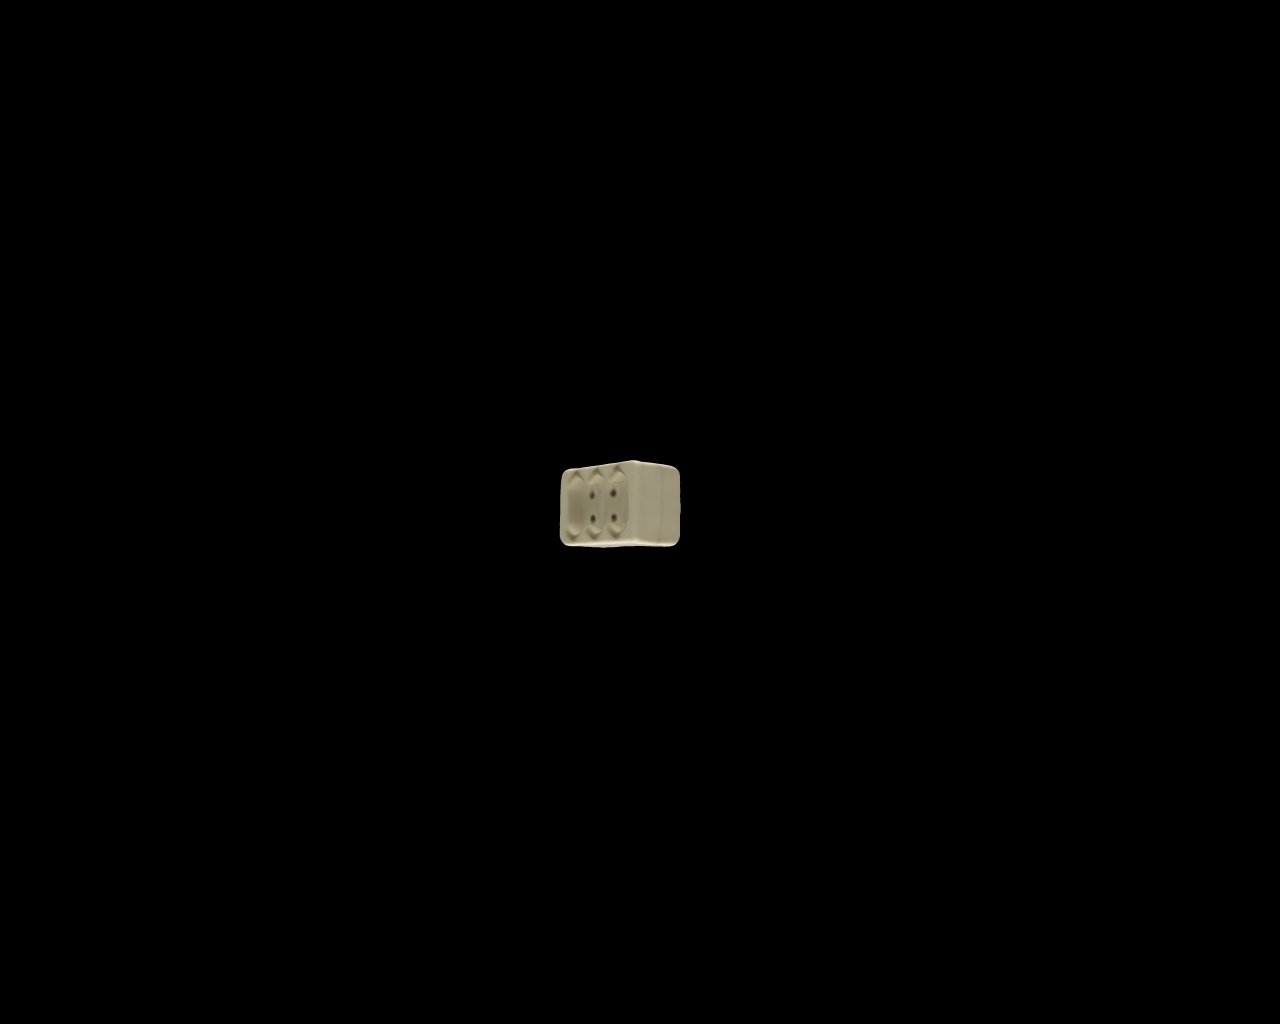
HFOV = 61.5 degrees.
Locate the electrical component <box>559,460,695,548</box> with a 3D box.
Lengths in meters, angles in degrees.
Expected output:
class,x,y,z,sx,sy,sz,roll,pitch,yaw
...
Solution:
class,x,y,z,sx,sy,sz,roll,pitch,yaw
electrical component,0.001,-0.003,0.650,0.065,0.047,0.077,-4,-6,43
